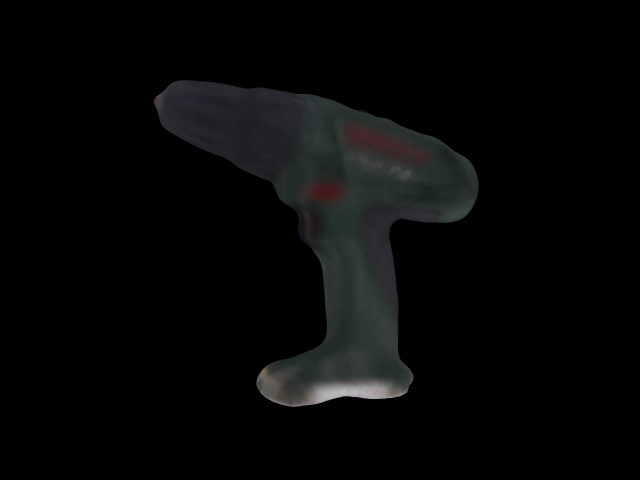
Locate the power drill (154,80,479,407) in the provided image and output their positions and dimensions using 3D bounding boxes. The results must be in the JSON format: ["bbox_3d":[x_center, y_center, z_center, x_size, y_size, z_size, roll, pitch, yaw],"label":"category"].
[{"bbox_3d":[0.004,0.001,0.400,0.230,0.208,0.075,0,0,-21],"label":"power drill"}]
